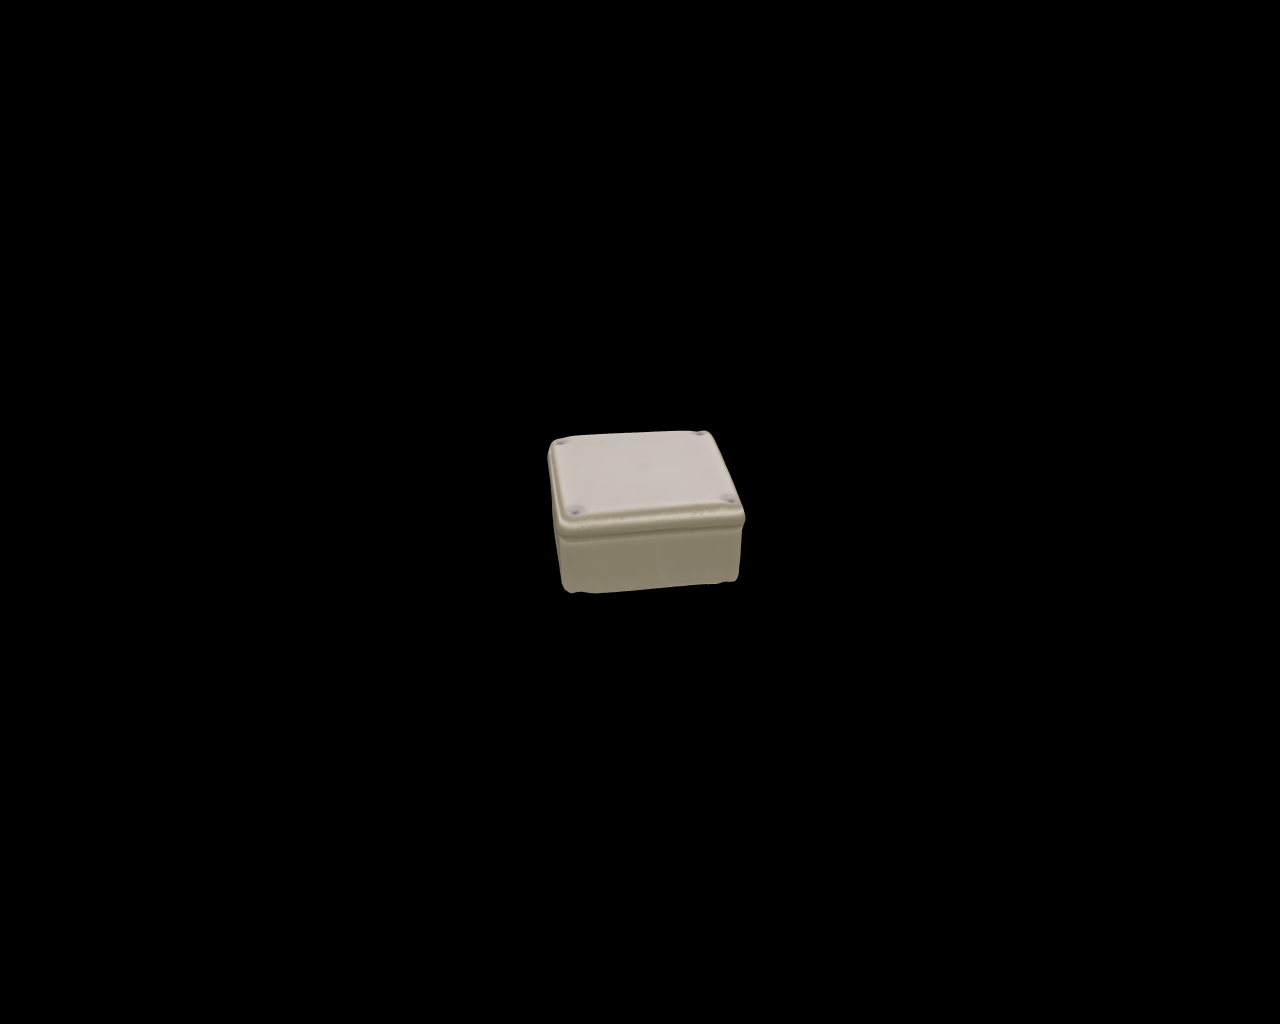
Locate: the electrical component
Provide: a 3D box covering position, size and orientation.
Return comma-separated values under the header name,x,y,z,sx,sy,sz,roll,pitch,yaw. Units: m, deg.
name,x,y,z,sx,sy,sz,roll,pitch,yaw
electrical component,0.001,-0.003,0.650,0.109,0.056,0.109,-4,30,-6
